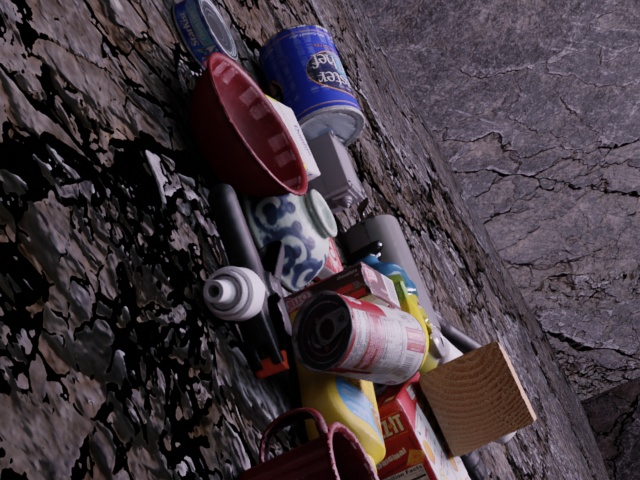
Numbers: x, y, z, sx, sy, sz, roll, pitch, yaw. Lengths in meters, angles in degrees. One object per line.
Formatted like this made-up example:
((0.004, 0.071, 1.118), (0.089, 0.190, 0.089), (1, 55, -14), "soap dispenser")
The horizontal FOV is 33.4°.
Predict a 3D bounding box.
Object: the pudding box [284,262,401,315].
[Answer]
((0.023, 0.064, 1.060), (0.113, 0.090, 0.039), (34, 34, -65), "pudding box")

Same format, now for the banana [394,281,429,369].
((0.086, 0.107, 1.125), (0.069, 0.037, 0.197), (51, 16, -9), "banana")

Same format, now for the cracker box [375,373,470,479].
((0.106, 0.252, 1.067), (0.214, 0.072, 0.164), (64, 11, 3), "cracker box")

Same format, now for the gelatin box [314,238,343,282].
((-0.008, 0.001, 1.188), (0.073, 0.030, 0.089), (39, 29, -61), "gelatin box")

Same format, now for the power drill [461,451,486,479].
((0.149, 0.260, 1.253), (0.184, 0.057, 0.187), (56, 12, -17), "power drill")

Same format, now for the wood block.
((0.174, 0.172, 1.153), (0.091, 0.090, 0.206), (66, 7, 13), "wood block")

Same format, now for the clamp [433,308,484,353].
((0.146, 0.109, 1.496), (0.209, 0.036, 0.165), (34, -4, -41), "clamp")

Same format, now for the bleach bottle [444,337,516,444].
((0.190, 0.193, 1.466), (0.103, 0.068, 0.250), (23, -17, 41), "bleach bottle")

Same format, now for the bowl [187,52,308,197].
((-0.078, -0.099, 1.029), (0.162, 0.055, 0.162), (51, 18, -23), "bowl")

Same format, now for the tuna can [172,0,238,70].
((-0.124, -0.225, 1.158), (0.086, 0.034, 0.086), (58, 14, -25), "tuna can")

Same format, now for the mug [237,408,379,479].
((-0.010, 0.174, 0.741), (0.093, 0.081, 0.117), (41, 26, -59), "mug")

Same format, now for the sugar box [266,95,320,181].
((-0.055, -0.112, 1.191), (0.093, 0.048, 0.176), (66, 9, 8), "sugar box")

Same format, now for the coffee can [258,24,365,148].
((-0.012, -0.192, 1.378), (0.102, 0.103, 0.140), (40, 27, -60), "coffee can")

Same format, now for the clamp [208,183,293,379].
((-0.050, 0.044, 0.929), (0.120, 0.039, 0.171), (33, 39, -56), "clamp")

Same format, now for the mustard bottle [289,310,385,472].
((0.019, 0.150, 0.947), (0.096, 0.058, 0.191), (51, 18, -38), "mustard bottle")

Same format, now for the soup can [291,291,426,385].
((0.035, 0.086, 0.911), (0.102, 0.069, 0.068), (17, 45, -44), "soup can")
